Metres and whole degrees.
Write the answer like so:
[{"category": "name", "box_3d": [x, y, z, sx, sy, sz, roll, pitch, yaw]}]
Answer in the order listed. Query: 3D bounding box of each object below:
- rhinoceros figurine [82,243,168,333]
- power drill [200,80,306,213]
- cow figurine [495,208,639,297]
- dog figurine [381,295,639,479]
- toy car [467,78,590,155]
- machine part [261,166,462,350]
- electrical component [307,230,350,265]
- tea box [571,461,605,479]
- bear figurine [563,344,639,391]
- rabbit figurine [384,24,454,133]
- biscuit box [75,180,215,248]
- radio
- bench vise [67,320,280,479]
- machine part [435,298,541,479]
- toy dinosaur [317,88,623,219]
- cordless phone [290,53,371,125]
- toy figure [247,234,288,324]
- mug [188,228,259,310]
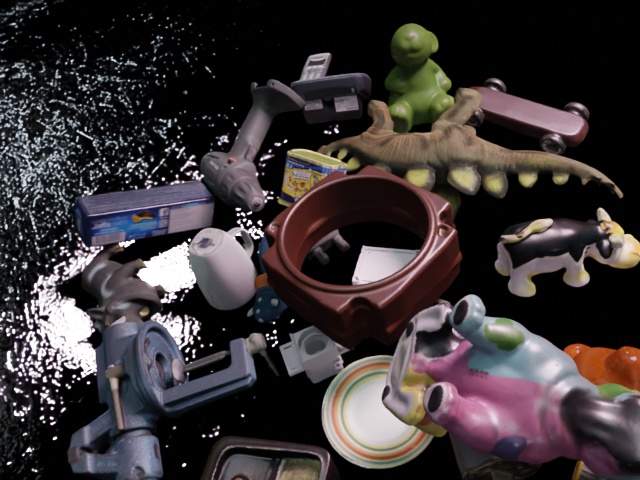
[{"category": "rhinoceros figurine", "box_3d": [-0.288, 0.081, 0.777, 0.112, 0.073, 0.191, -38, 49, -19]}, {"category": "power drill", "box_3d": [-0.104, -0.149, 0.865, 0.232, 0.086, 0.207, 21, 87, 57]}, {"category": "cow figurine", "box_3d": [0.302, 0.004, 0.649, 0.167, 0.098, 0.068, -13, 40, 6]}, {"category": "dog figurine", "box_3d": [0.182, 0.143, 0.457, 0.219, 0.191, 0.108, 25, 71, -6]}, {"category": "toy car", "box_3d": [0.320, -0.195, 0.853, 0.202, 0.053, 0.089, 27, 71, 30]}, {"category": "machine part", "box_3d": [0.047, 0.011, 0.641, 0.201, 0.087, 0.201, -40, 50, -22]}, {"category": "electrical component", "box_3d": [-0.002, -0.002, 0.799, 0.063, 0.021, 0.094, -33, 47, -13]}, {"category": "tea box", "box_3d": [0.300, 0.244, 0.451, 0.170, 0.068, 0.098, 19, 58, 29]}, {"category": "bear figurine", "box_3d": [0.331, 0.139, 0.501, 0.196, 0.131, 0.120, 22, 42, 26]}, {"category": "rabbit figurine", "box_3d": [0.167, -0.289, 0.904, 0.121, 0.170, 0.159, -2, 49, 15]}, {"category": "biscuit box", "box_3d": [-0.269, -0.042, 0.834, 0.202, 0.059, 0.063, -12, 40, -34]}, {"category": "radio", "box_3d": [-0.069, 0.308, 0.503, 0.131, 0.073, 0.229, 3, 50, 19]}, {"category": "bench vise", "box_3d": [-0.171, 0.179, 0.624, 0.241, 0.128, 0.224, -21, 49, 3]}, {"category": "machine part", "box_3d": [0.163, 0.161, 0.563, 0.079, 0.079, 0.243, -14, 45, 5]}, {"category": "toy dinosaur", "box_3d": [0.183, -0.119, 0.798, 0.472, 0.105, 0.198, 2, 57, 31]}, {"category": "cordless phone", "box_3d": [0.028, -0.311, 1.031, 0.147, 0.088, 0.184, -4, 44, 14]}, {"category": "toy figure", "box_3d": [-0.060, 0.047, 0.745, 0.058, 0.064, 0.154, 14, 58, -15]}, {"category": "mug", "box_3d": [-0.131, 0.027, 0.754, 0.081, 0.107, 0.109, 18, 58, 28]}]
